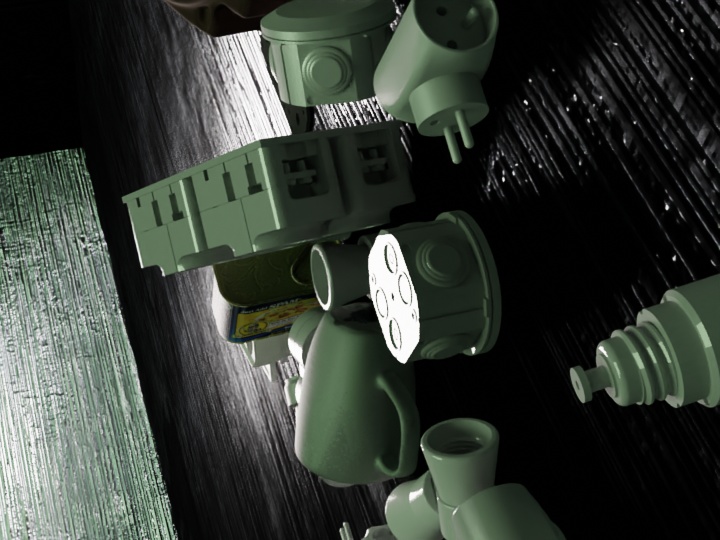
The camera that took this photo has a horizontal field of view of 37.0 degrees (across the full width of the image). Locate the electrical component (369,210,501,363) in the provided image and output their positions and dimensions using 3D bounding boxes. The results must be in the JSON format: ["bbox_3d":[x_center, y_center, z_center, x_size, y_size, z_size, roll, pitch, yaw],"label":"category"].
[{"bbox_3d":[0.041,0.010,0.588,0.080,0.051,0.080,169,90,-73],"label":"electrical component"}]

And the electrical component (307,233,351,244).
[{"bbox_3d":[-0.036,-0.046,0.810,0.055,0.047,0.055,169,90,-73],"label":"electrical component"}]

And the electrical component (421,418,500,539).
[{"bbox_3d":[0.060,0.123,0.613,0.044,0.044,0.065,-137,35,-63],"label":"electrical component"}]

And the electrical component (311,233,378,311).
[{"bbox_3d":[0.000,0.000,0.706,0.045,0.055,0.045,169,90,-73],"label":"electrical component"}]

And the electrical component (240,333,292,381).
[{"bbox_3d":[-0.086,0.038,0.992,0.121,0.063,0.078,-132,36,-60],"label":"electrical component"}]

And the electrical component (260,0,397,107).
[{"bbox_3d":[-0.016,-0.133,0.641,0.080,0.080,0.051,-131,29,-59],"label":"electrical component"}]

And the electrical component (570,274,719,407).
[{"bbox_3d":[0.107,0.025,0.349,0.040,0.078,0.040,162,90,-86],"label":"electrical component"}]

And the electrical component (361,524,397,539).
[{"bbox_3d":[0.023,0.220,0.785,0.043,0.043,0.062,-145,46,-67],"label":"electrical component"}]

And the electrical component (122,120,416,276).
[{"bbox_3d":[-0.063,-0.043,0.705,0.186,0.105,0.060,-12,92,53],"label":"electrical component"}]

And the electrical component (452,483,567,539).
[{"bbox_3d":[0.080,0.165,0.567,0.079,0.044,0.077,100,153,-49],"label":"electrical component"}]

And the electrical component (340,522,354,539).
[{"bbox_3d":[-0.002,0.247,0.882,0.077,0.043,0.079,111,144,-60],"label":"electrical component"}]

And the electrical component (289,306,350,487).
[{"bbox_3d":[-0.015,0.102,0.821,0.074,0.052,0.138,-144,45,-66],"label":"electrical component"}]

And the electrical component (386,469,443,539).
[{"bbox_3d":[0.046,0.145,0.672,0.065,0.044,0.044,122,135,-59],"label":"electrical component"}]

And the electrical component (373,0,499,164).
[{"bbox_3d":[0.041,-0.093,0.538,0.077,0.043,0.079,127,130,-67],"label":"electrical component"}]

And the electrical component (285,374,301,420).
[{"bbox_3d":[-0.038,0.117,0.917,0.045,0.045,0.055,131,127,-69],"label":"electrical component"}]
